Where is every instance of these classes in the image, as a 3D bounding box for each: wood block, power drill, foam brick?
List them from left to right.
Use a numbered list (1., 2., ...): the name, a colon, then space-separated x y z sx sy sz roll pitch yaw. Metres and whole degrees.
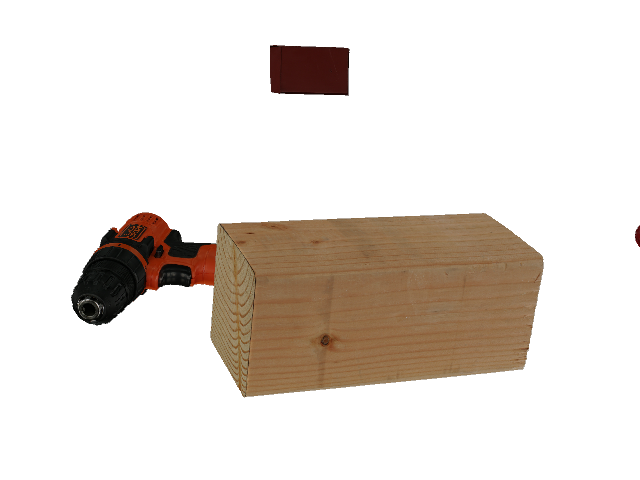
1. power drill: -0.103 0.032 0.908 0.187 0.057 0.184 10 23 3
2. foam brick: -0.012 -0.184 1.153 0.078 0.051 0.053 -1 11 -14
3. wood block: 0.037 0.040 0.737 0.205 0.091 0.090 -3 23 -20

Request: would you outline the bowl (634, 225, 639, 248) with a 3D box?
1. bowl: 0.419 0.025 1.147 0.162 0.055 0.162 -1 25 0
